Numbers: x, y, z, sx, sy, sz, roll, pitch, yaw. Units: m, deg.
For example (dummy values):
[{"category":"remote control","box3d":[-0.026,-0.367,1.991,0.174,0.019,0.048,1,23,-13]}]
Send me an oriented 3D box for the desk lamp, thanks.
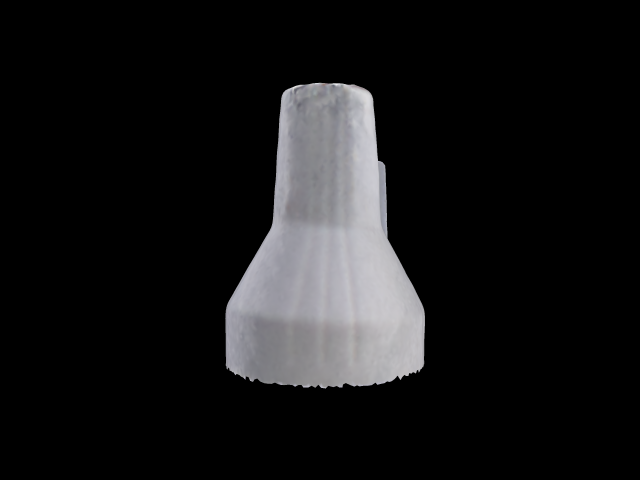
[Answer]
[{"category":"desk lamp","box3d":[0.004,0.001,0.400,0.118,0.213,0.203,0,74,0]}]
